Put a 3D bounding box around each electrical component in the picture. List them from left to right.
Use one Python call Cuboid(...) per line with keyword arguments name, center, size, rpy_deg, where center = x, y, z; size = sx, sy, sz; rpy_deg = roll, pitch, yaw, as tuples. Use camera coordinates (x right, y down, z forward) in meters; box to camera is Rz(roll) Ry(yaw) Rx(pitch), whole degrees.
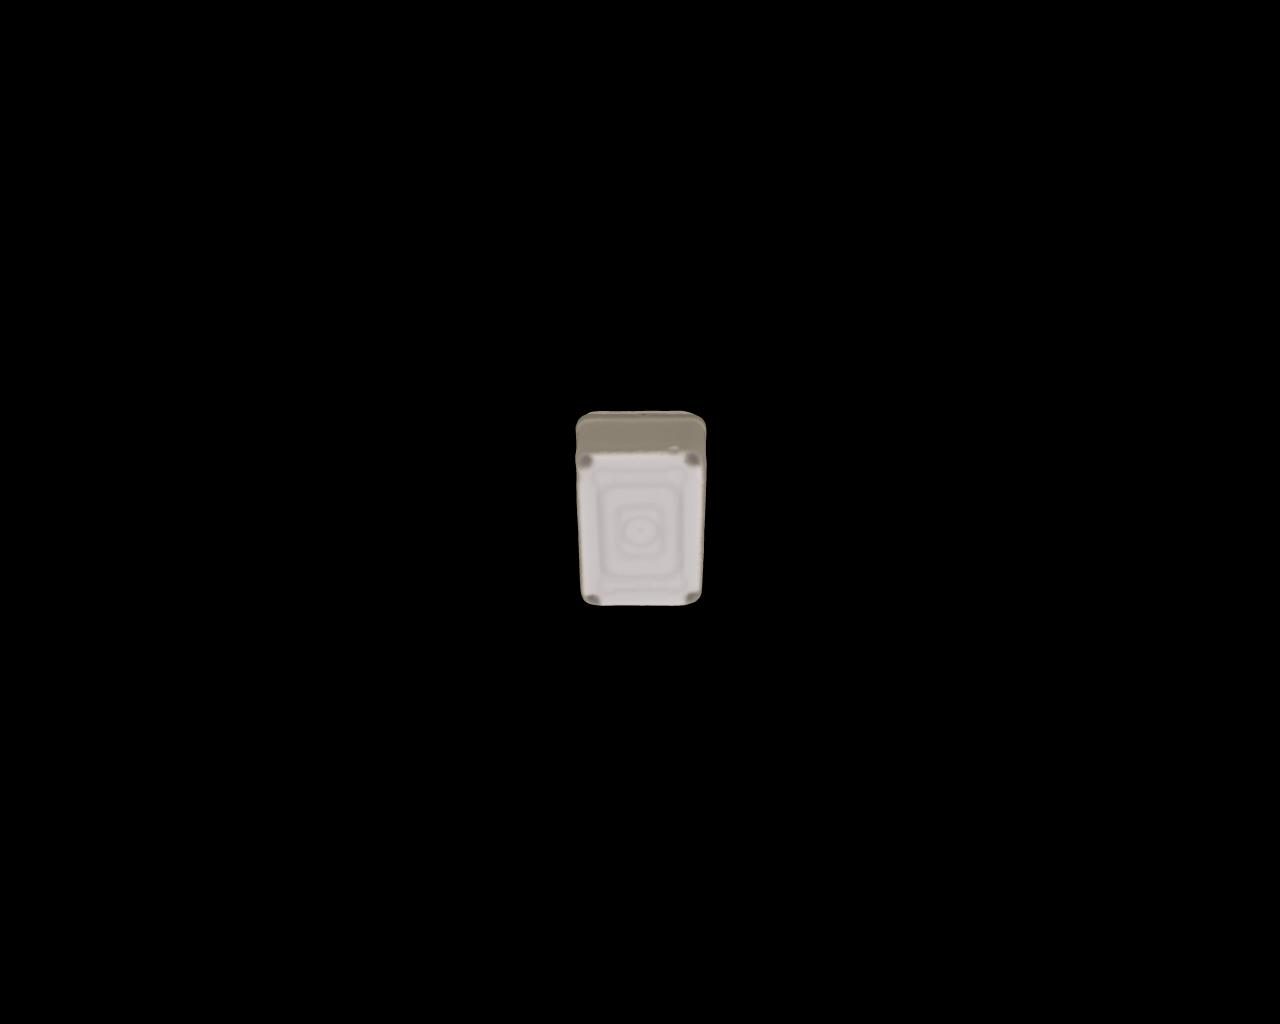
Cuboid(name="electrical component", center=(0.001, -0.003, 0.650), size=(0.078, 0.113, 0.057), rpy_deg=(0, 32, 0))
